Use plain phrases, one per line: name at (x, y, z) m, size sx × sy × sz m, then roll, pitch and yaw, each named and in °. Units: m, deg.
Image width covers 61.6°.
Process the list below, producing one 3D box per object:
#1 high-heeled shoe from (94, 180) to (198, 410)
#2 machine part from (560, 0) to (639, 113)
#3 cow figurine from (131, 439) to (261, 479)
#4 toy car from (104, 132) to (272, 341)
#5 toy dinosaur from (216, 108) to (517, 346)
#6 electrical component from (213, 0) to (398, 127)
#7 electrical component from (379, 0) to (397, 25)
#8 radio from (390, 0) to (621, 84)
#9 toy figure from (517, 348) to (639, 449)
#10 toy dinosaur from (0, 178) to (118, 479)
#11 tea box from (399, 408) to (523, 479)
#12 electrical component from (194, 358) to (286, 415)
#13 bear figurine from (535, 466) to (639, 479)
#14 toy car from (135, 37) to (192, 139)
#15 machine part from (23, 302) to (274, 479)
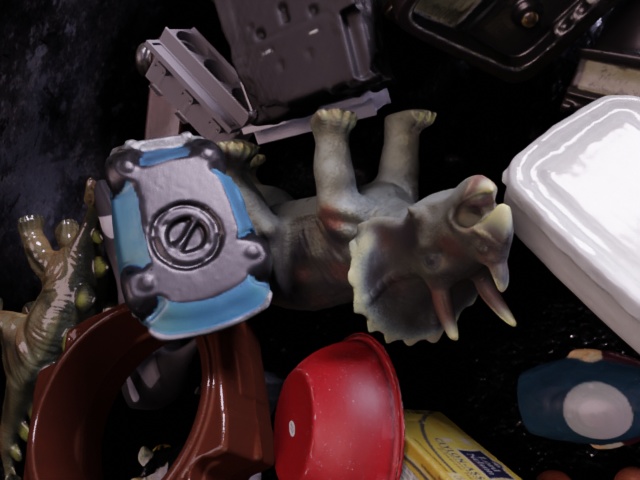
high-heeled shoe at (-0.216, 0.064, 0.608) m, size 0.145 × 0.086 × 0.249 m, roll -40°, pitch 77°, yaw 15°
machine part at (0.225, -0.149, 0.368) m, size 0.084 × 0.039 × 0.138 m, roll 25°, pitch 102°, yaw 41°
cow figurine at (-0.137, 0.241, 0.559) m, size 0.167 × 0.068 × 0.098 m, roll -7°, pitch 77°, yaw 30°
toy car at (-0.110, 0.003, 0.423) m, size 0.161 × 0.109 × 0.103 m, roll 67°, pitch 155°, yaw 14°
toy dinosaur at (-0.009, 0.000, 0.470) m, size 0.405 × 0.131 × 0.192 m, roll -9°, pitch 87°, yaw 41°
electrical component at (-0.015, -0.165, 0.409) m, size 0.115 × 0.058 × 0.134 m, roll -14°, pitch 95°, yaw 27°
electrical component at (0.092, -0.222, 0.442) m, size 0.102 × 0.078 × 0.045 m, roll -55°, pitch 36°, yaw 24°
radio at (0.157, -0.211, 0.327) m, size 0.229 × 0.131 × 0.073 m, roll -42°, pitch 42°, yaw 42°
toy figure at (0.212, 0.102, 0.347) m, size 0.155 × 0.058 × 0.064 m, roll -14°, pitch 116°, yaw 30°
toy dinosaur at (-0.351, 0.135, 0.693) m, size 0.199 × 0.105 × 0.471 m, roll 38°, pitch 112°, yaw 26°
tea box at (0.090, 0.196, 0.366) m, size 0.170 × 0.068 × 0.098 m, roll 29°, pitch 106°, yaw 65°
electrical component at (-0.069, 0.154, 0.519) m, size 0.119 × 0.047 × 0.074 m, roll 34°, pitch 105°, yaw 44°
bear figurine at (0.202, 0.247, 0.323) m, size 0.120 × 0.132 × 0.196 m, roll 128°, pitch 157°, yaw -55°
toy car at (-0.172, -0.137, 0.622) m, size 0.089 × 0.053 × 0.202 m, roll 4°, pitch 90°, yaw 14°
machine part at (-0.150, 0.150, 0.464) m, size 0.201 × 0.087 × 0.201 m, roll -24°, pitch 53°, yaw 14°
